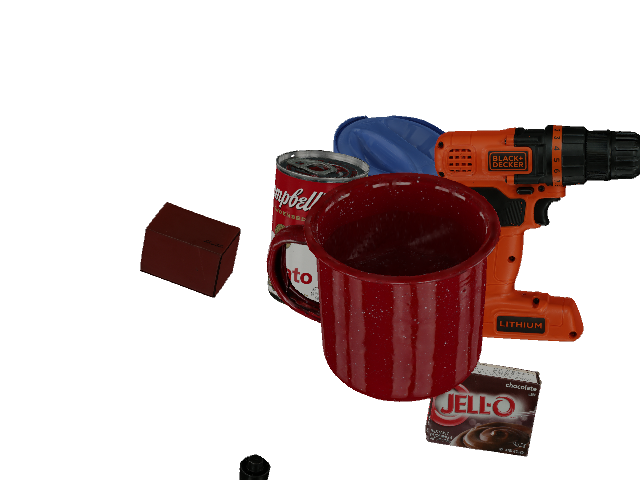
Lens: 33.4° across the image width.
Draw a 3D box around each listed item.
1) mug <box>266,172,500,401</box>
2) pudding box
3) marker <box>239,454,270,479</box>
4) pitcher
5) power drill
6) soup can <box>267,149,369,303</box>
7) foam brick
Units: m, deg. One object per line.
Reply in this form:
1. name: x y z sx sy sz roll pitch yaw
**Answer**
1. mug: 0.028 0.023 0.530 0.117 0.081 0.093 8 36 16
2. pudding box: 0.176 0.179 1.157 0.113 0.090 0.039 7 21 3
3. marker: -0.046 0.184 0.681 0.020 0.121 0.020 6 31 -4
4. pitcher: 0.066 -0.002 1.169 0.145 0.243 0.149 26 41 20
5. power drill: 0.194 -0.008 0.936 0.185 0.188 0.057 2 13 17
6. soup can: -0.003 -0.008 0.783 0.068 0.102 0.068 5 21 -2
7. foam brick: -0.122 0.009 0.998 0.078 0.051 0.053 20 35 8
